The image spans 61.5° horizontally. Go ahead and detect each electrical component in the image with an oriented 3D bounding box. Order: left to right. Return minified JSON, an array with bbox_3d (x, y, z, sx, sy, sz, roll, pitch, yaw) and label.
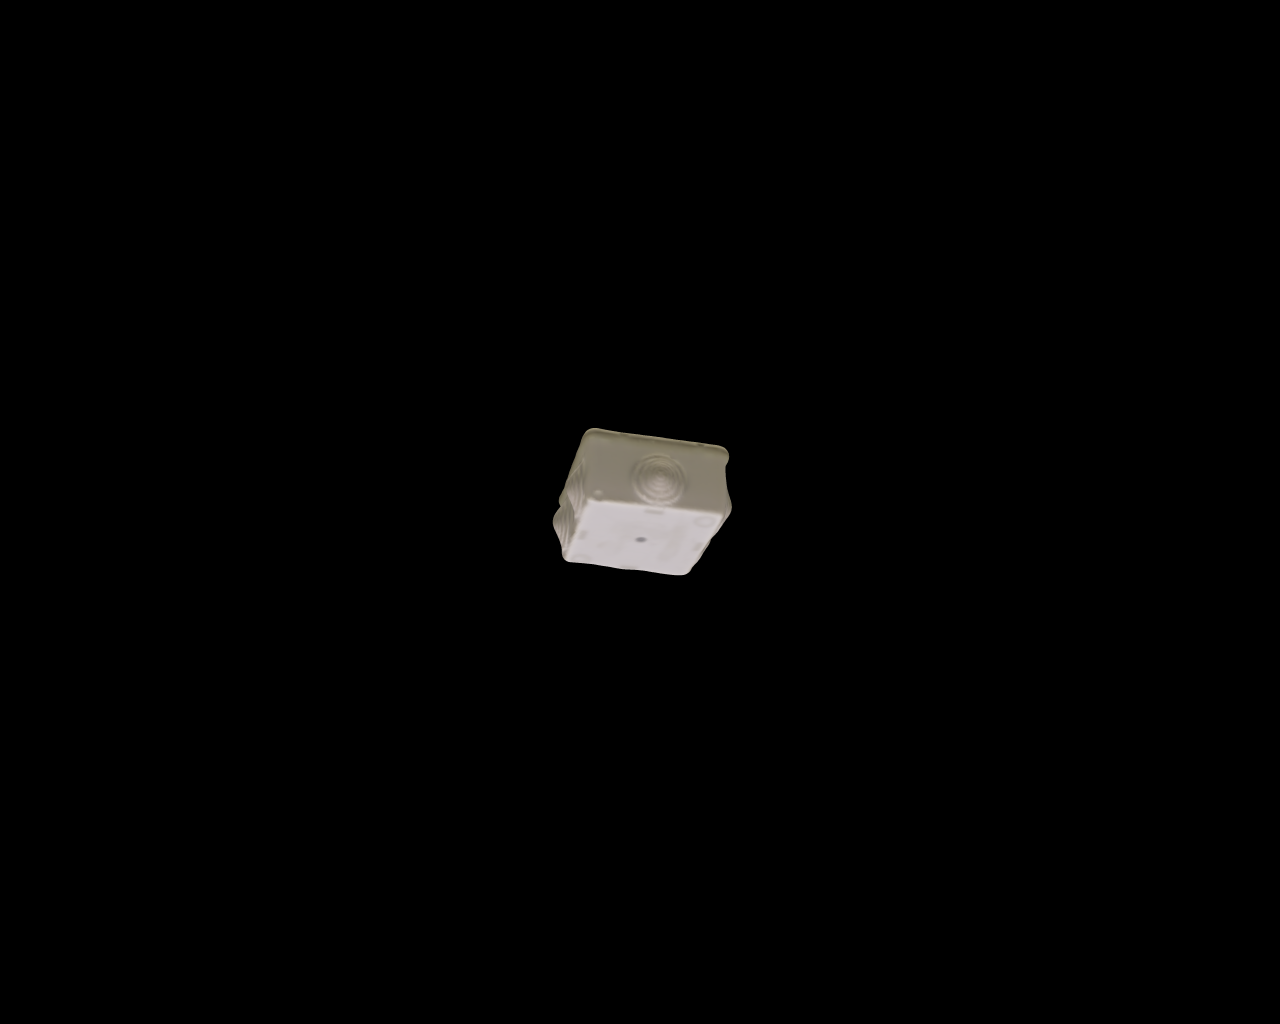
[{"bbox_3d":[0.001,-0.003,0.650,0.100,0.048,0.099,7,-31,-13],"label":"electrical component"}]
